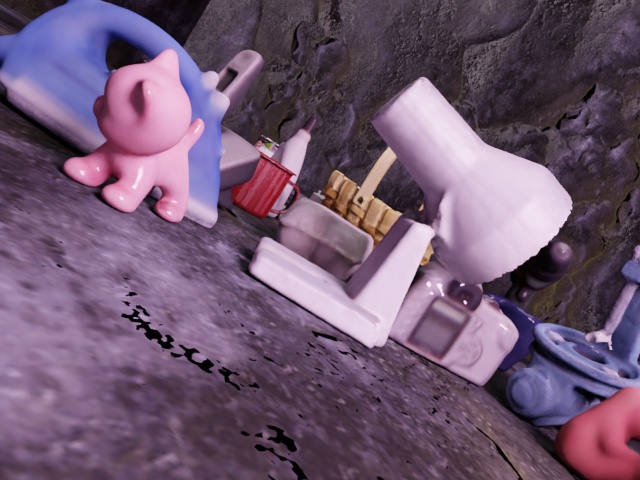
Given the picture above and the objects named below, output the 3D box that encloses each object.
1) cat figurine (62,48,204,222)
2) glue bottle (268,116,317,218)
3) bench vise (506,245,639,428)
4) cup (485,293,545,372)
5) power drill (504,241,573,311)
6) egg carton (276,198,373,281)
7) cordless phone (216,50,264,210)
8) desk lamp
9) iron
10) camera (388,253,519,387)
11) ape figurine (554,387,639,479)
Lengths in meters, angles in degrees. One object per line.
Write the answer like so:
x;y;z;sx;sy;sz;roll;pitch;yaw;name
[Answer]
-0.125;-0.081;0.429;0.067;0.117;0.128;34;5;13;cat figurine
-0.055;-0.124;0.919;0.037;0.173;0.077;28;7;-40;glue bottle
0.314;0.116;0.635;0.121;0.219;0.208;36;6;36;bench vise
0.268;0.138;0.844;0.118;0.095;0.091;31;5;-15;cup
0.323;0.097;0.929;0.075;0.208;0.230;34;5;11;power drill
0.006;0.002;0.690;0.107;0.069;0.150;34;5;10;egg carton
-0.115;-0.144;0.690;0.094;0.185;0.147;27;8;-47;cordless phone
0.079;-0.015;0.498;0.203;0.213;0.118;32;5;-9;desk lamp
-0.172;-0.139;0.545;0.258;0.141;0.119;33;5;5;iron
0.129;0.069;0.632;0.143;0.101;0.136;31;6;-20;camera
0.258;0.172;0.502;0.076;0.092;0.078;35;6;21;ape figurine
